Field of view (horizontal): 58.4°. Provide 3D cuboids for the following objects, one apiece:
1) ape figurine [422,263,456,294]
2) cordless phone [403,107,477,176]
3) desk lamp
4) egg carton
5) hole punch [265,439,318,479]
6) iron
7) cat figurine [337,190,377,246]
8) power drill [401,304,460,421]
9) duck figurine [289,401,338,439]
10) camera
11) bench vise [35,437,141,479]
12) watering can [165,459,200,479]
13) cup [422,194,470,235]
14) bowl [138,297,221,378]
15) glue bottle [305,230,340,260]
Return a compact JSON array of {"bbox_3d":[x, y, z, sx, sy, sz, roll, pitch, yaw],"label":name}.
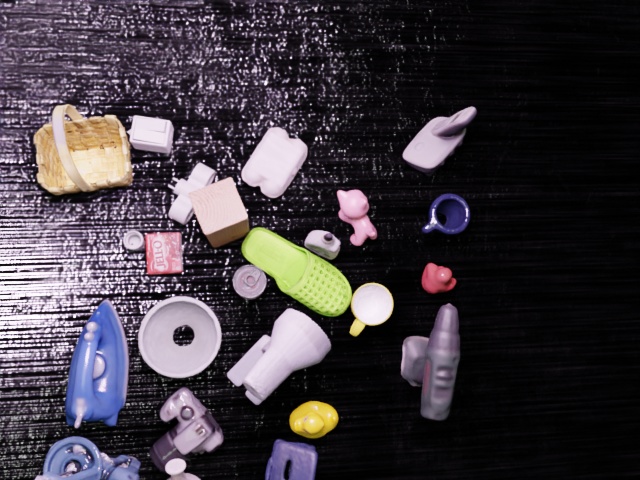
[{"bbox_3d":[0.268,0.084,1.281,0.076,0.092,0.078,-33,87,-10],"label":"ape figurine"},{"bbox_3d":[0.271,-0.228,1.278,0.094,0.185,0.148,39,80,0],"label":"cordless phone"},{"bbox_3d":[-0.085,0.243,1.154,0.118,0.213,0.203,44,80,1],"label":"desk lamp"},{"bbox_3d":[-0.100,-0.173,1.285,0.107,0.069,0.150,30,80,-2],"label":"egg carton"},{"bbox_3d":[-0.060,0.478,1.186,0.101,0.091,0.109,12,81,-5],"label":"hole punch"},{"bbox_3d":[-0.455,0.246,1.147,0.118,0.141,0.258,2,82,-6],"label":"iron"},{"bbox_3d":[0.085,-0.057,1.266,0.067,0.117,0.128,-28,86,-9],"label":"cat figurine"},{"bbox_3d":[0.232,0.250,1.194,0.075,0.208,0.230,5,81,-6],"label":"power drill"},{"bbox_3d":[-0.011,0.384,1.208,0.104,0.086,0.077,-5,82,-7],"label":"duck figurine"},{"bbox_3d":[-0.287,0.396,1.166,0.137,0.100,0.143,-38,88,-10],"label":"camera"},{"bbox_3d":[-0.434,0.439,1.082,0.207,0.219,0.121,3,81,-6],"label":"bench vise"},{"bbox_3d":[-0.279,0.517,1.102,0.101,0.194,0.173,-22,85,-9],"label":"watering can"},{"bbox_3d":[0.272,-0.044,1.298,0.118,0.095,0.092,-33,87,-10],"label":"cup"},{"bbox_3d":[-0.290,0.204,1.206,0.167,0.074,0.167,1,82,-7],"label":"bowl"},{"bbox_3d":[0.011,0.004,1.220,0.078,0.173,0.037,28,80,-2],"label":"glue bottle"}]
